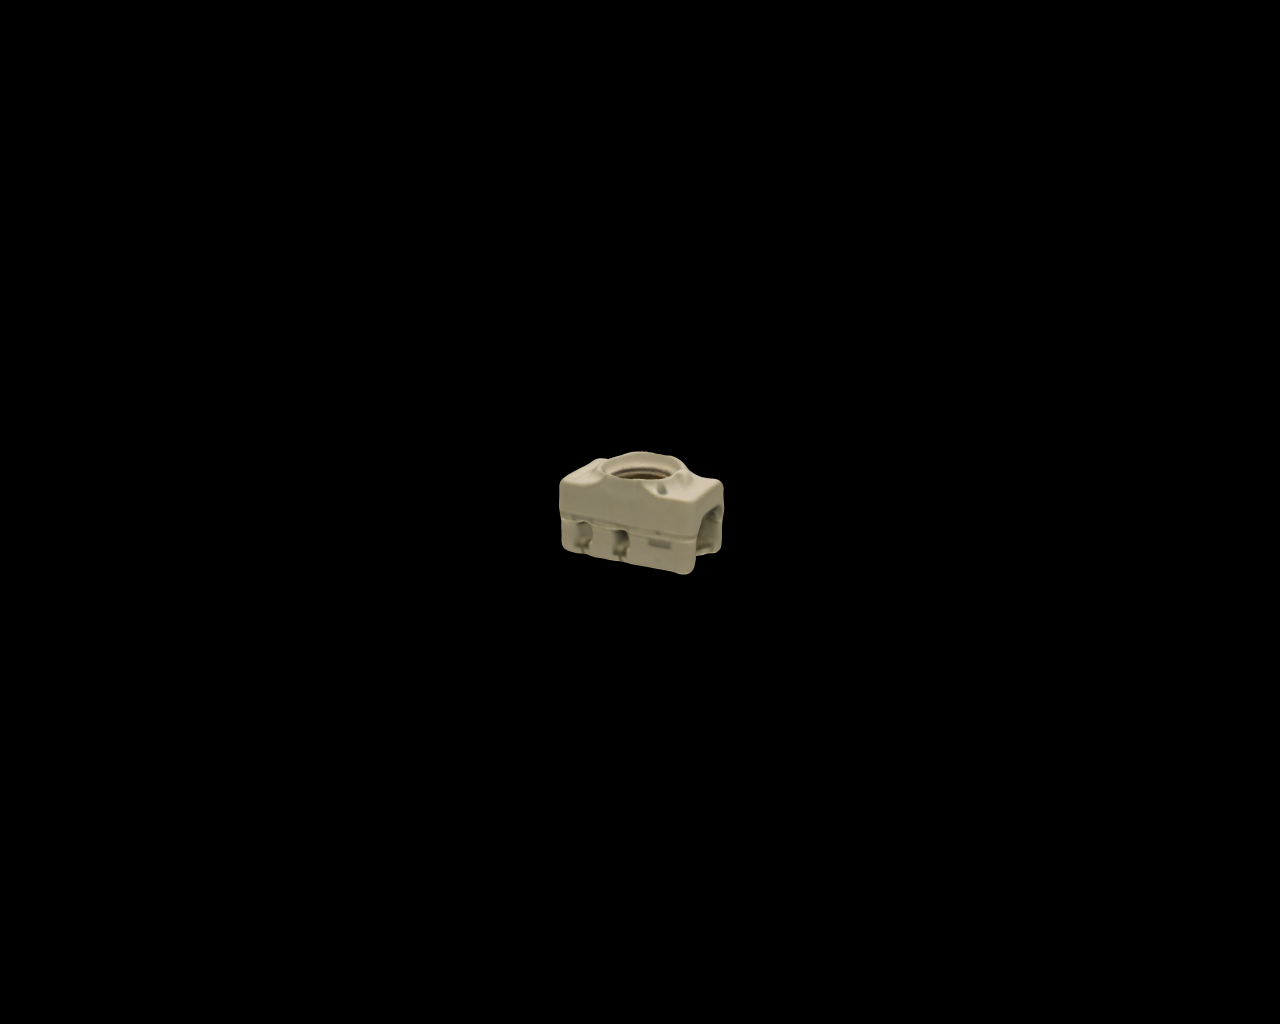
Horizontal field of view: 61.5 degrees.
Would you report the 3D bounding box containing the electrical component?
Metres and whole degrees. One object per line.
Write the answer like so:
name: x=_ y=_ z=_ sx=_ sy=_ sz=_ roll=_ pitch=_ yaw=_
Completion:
electrical component: x=0.001 y=-0.003 z=0.650 sx=0.089 sy=0.055 sz=0.050 roll=11 pitch=23 yaw=27
